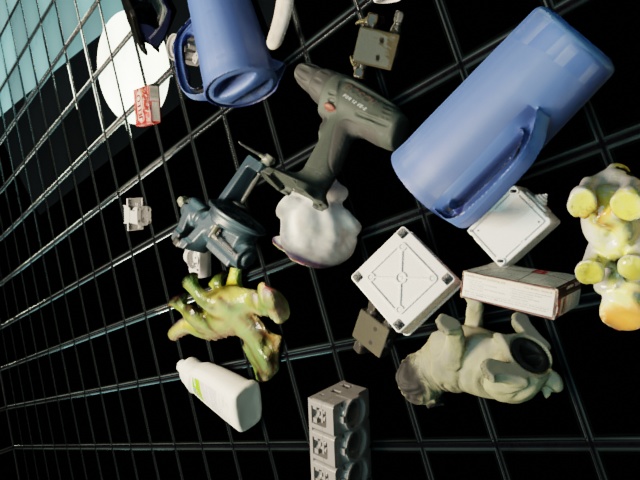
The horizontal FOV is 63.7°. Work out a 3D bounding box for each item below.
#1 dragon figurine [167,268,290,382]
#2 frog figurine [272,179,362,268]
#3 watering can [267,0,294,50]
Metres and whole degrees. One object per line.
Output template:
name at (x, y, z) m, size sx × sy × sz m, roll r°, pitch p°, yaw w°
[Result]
dragon figurine at (-0.177, 0.180, 1.016) m, size 0.245 × 0.123 × 0.402 m, roll 52°, pitch 134°, yaw 15°
frog figurine at (0.002, -0.041, 0.811) m, size 0.137 × 0.124 × 0.158 m, roll 21°, pitch 103°, yaw 5°
watering can at (-0.021, -0.483, 0.789) m, size 0.342 × 0.104 × 0.227 m, roll -41°, pitch 67°, yaw 37°
